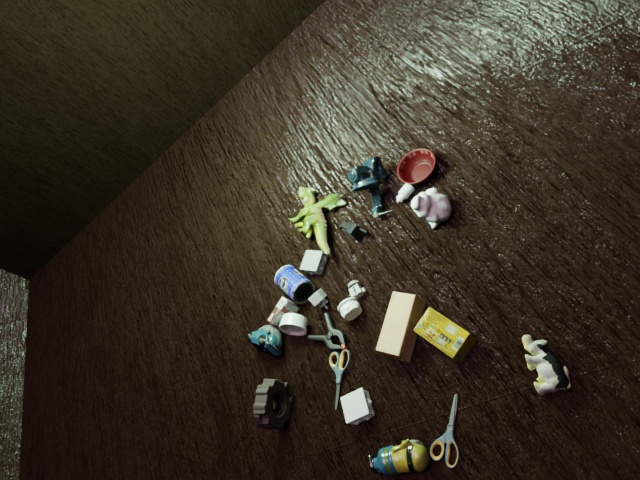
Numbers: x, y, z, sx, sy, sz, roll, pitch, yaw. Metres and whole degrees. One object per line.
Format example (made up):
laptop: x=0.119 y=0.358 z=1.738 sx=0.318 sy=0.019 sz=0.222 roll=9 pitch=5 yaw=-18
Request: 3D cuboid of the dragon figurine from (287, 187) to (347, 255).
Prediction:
dragon figurine: x=0.007 y=-0.109 z=2.172 sx=0.243 sy=0.120 sz=0.417 roll=-44 pitch=46 yaw=-5

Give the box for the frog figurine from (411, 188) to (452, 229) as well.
frog figurine: x=0.394 y=-0.127 z=1.835 sx=0.122 sy=0.157 sz=0.140 roll=-5 pitch=60 yaw=34
